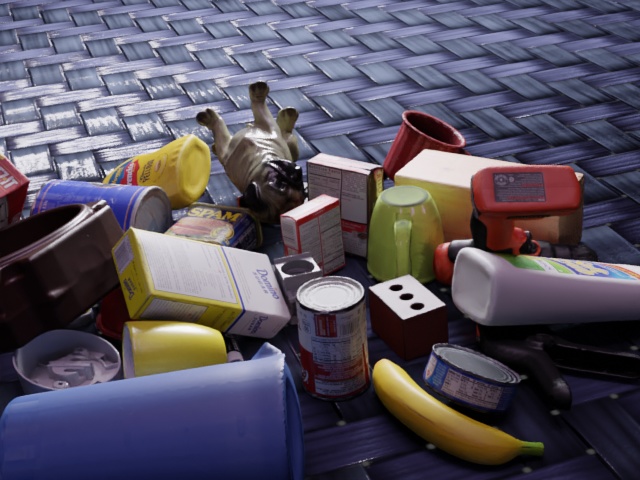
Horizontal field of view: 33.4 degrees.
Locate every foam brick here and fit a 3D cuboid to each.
[{"bbox_3d":[0.090,0.080,1.102,0.052,0.051,0.078,-16,29,-21],"label":"foam brick"}]

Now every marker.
[{"bbox_3d":[-0.099,0.102,1.123,0.020,0.020,0.121,-10,28,-11],"label":"marker"}]

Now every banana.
[{"bbox_3d":[0.104,0.158,0.969,0.069,0.037,0.198,9,14,-47],"label":"banana"}]

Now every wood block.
[{"bbox_3d":[0.202,-0.040,1.280,0.206,0.090,0.090,12,32,29],"label":"wood block"}]

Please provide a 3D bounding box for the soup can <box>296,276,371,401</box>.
[{"bbox_3d":[0.013,0.095,1.028,0.068,0.102,0.068,-4,27,2],"label":"soup can"}]

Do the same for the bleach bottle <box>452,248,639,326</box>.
[{"bbox_3d":[0.270,0.051,1.093,0.250,0.068,0.103,2,13,-17],"label":"bleach bottle"}]

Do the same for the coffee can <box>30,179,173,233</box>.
[{"bbox_3d":[-0.263,-0.018,1.291,0.140,0.103,0.102,5,28,18],"label":"coffee can"}]

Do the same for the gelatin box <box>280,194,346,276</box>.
[{"bbox_3d":[-0.008,0.002,1.229,0.030,0.089,0.073,18,34,41],"label":"gelatin box"}]

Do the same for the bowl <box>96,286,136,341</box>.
[{"bbox_3d":[-0.175,0.048,1.177,0.162,0.055,0.162,-11,24,5],"label":"bowl"}]

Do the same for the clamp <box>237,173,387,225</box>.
[{"bbox_3d":[-0.001,-0.047,1.380,0.210,0.036,0.164,-7,26,-6],"label":"clamp"}]

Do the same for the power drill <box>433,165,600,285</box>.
[{"bbox_3d":[0.218,-0.006,1.124,0.184,0.188,0.057,-2,59,-1],"label":"power drill"}]

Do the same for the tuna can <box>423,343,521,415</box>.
[{"bbox_3d":[0.139,0.128,0.983,0.086,0.034,0.086,18,10,-3],"label":"tuna can"}]

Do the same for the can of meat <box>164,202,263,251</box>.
[{"bbox_3d":[-0.134,0.002,1.285,0.102,0.057,0.083,7,32,23],"label":"can of meat"}]

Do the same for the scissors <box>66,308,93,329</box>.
[{"bbox_3d":[-0.353,0.083,1.201,0.202,0.016,0.096,5,28,18],"label":"scissors"}]

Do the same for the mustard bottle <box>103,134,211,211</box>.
[{"bbox_3d":[-0.230,-0.070,1.394,0.192,0.058,0.096,-16,53,37],"label":"mustard bottle"}]

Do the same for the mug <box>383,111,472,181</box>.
[{"bbox_3d":[0.146,-0.110,1.419,0.117,0.082,0.093,21,26,-9],"label":"mug"}]

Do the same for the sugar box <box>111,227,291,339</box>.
[{"bbox_3d":[-0.120,0.047,1.095,0.175,0.048,0.093,16,39,-40],"label":"sugar box"}]

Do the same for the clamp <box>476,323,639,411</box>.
[{"bbox_3d":[0.225,0.111,1.037,0.120,0.039,0.172,-4,22,-29],"label":"clamp"}]

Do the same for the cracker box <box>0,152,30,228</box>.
[{"bbox_3d":[-0.436,0.006,1.180,0.072,0.164,0.213,44,50,8],"label":"cracker box"}]

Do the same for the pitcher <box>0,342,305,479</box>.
[{"bbox_3d":[-0.133,0.180,0.873,0.243,0.145,0.149,-7,15,3],"label":"pitcher"}]

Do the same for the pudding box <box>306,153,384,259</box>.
[{"bbox_3d":[0.030,-0.041,1.281,0.090,0.113,0.039,15,28,32],"label":"pudding box"}]
